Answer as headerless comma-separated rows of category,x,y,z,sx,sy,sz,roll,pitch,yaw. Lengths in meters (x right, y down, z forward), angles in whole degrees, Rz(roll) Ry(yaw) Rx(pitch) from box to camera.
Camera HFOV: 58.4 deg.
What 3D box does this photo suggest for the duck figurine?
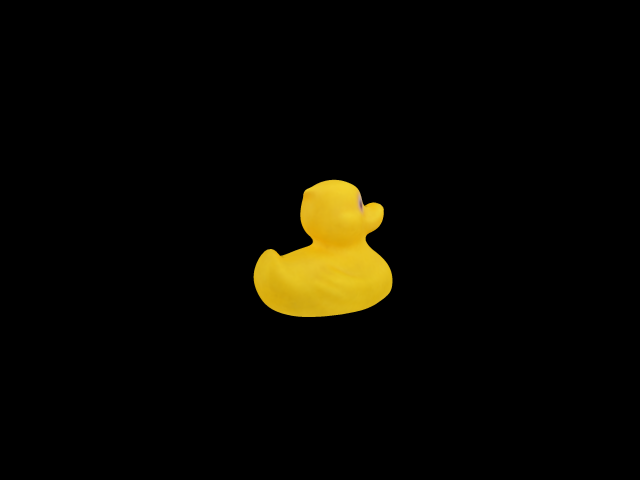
duck figurine,0.004,0.001,0.400,0.105,0.086,0.077,-9,19,-29
